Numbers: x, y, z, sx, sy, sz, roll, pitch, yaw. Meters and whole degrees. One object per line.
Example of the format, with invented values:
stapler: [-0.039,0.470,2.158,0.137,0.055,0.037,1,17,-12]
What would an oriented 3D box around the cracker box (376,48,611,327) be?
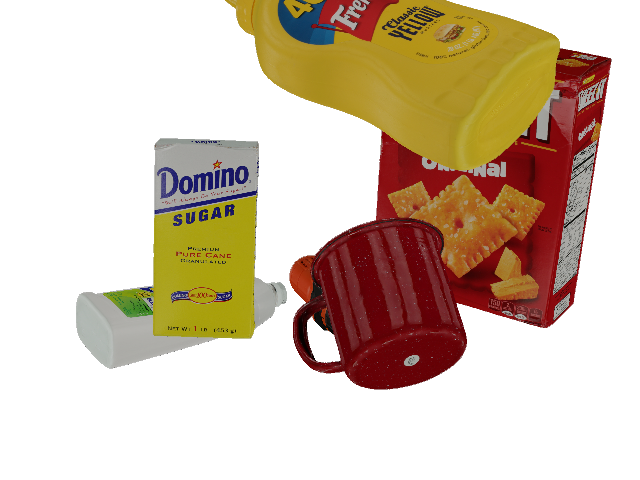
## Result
cracker box: [0.131,-0.052,0.864,0.164,0.214,0.072,17,29,28]

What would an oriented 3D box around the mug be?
mug: [0.036,0.049,0.699,0.117,0.081,0.093,-22,-33,12]

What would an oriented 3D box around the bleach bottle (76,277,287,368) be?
bleach bottle: [-0.156,0.083,1.276,0.250,0.068,0.103,-12,31,-34]

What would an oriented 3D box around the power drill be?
power drill: [0.081,0.050,1.087,0.187,0.057,0.185,-12,27,-22]

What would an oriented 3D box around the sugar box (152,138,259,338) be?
sugar box: [-0.103,-0.002,0.963,0.093,0.176,0.048,1,13,-2]

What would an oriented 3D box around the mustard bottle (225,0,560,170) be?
mustard bottle: [0.023,-0.106,0.572,0.192,0.058,0.096,28,52,29]
